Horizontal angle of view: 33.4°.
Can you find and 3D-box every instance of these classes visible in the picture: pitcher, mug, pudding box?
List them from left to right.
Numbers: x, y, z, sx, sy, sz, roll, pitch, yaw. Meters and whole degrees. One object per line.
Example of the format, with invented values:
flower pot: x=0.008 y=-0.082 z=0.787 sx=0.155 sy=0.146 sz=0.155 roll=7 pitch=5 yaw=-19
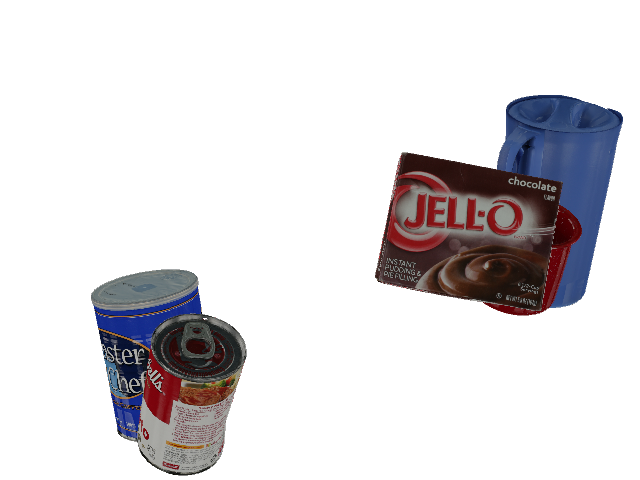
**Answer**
pudding box: x=0.101 y=-0.005 z=0.728 sx=0.113 sy=0.090 sz=0.039 roll=11 pitch=-4 yaw=1
mug: x=0.176 y=0.008 z=0.982 sx=0.093 sy=0.081 sz=0.117 roll=-12 pitch=38 yaw=-28
pitcher: x=0.271 y=-0.042 z=1.278 sx=0.149 sy=0.243 sz=0.145 roll=2 pitch=26 yaw=0

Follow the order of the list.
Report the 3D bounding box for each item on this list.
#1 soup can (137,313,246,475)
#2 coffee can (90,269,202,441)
soup can: x=-0.095 y=0.113 z=0.779 sx=0.068 sy=0.102 sz=0.068 roll=9 pitch=36 yaw=-7
coffee can: x=-0.159 y=0.110 z=1.035 sx=0.103 sy=0.140 sz=0.103 roll=-7 pitch=15 yaw=2
